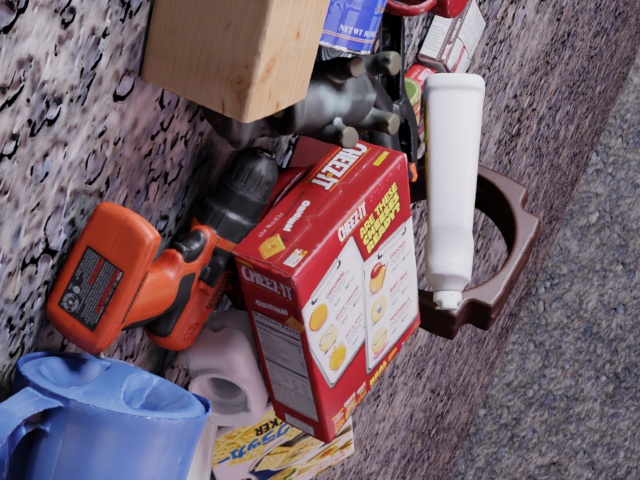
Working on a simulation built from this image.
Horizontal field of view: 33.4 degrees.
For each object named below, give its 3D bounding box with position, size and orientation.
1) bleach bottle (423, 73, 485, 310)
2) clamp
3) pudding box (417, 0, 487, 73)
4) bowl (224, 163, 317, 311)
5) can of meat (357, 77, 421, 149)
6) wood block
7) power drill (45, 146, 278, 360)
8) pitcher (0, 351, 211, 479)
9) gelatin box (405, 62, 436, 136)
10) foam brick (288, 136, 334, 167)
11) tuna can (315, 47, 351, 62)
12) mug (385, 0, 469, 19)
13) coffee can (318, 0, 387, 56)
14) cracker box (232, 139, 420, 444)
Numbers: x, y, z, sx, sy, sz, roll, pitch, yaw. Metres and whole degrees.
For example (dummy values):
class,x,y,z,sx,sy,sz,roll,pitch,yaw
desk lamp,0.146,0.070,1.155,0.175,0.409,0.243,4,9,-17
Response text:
class,x,y,z,sx,sy,sz,roll,pitch,yaw
bleach bottle,0.144,-0.049,1.175,0.102,0.068,0.251,46,46,-81
clamp,0.070,-0.139,1.051,0.120,0.039,0.171,-56,142,-35
pudding box,0.158,-0.239,1.266,0.090,0.039,0.113,-68,164,1
bowl,-0.050,-0.005,0.970,0.162,0.055,0.162,-53,158,-33
can of meat,0.068,-0.117,1.149,0.102,0.057,0.084,-53,155,-32
wood block,-0.042,-0.195,0.703,0.090,0.091,0.206,-34,144,-57
power drill,-0.110,0.010,0.802,0.184,0.057,0.187,-62,161,13
pitcher,-0.174,0.205,0.718,0.145,0.149,0.243,-151,-104,-73
gelatin box,0.103,-0.150,1.239,0.073,0.030,0.089,-49,156,-40
foam brick,0.012,-0.080,1.047,0.051,0.053,0.078,-67,161,7
tuna can,0.010,-0.193,0.931,0.086,0.034,0.086,-52,157,-33
mug,0.098,-0.255,1.018,0.117,0.082,0.093,-54,158,-31
coffee can,0.012,-0.221,0.795,0.102,0.103,0.140,-20,132,-64
cracker box,0.013,0.044,0.918,0.164,0.072,0.214,-48,144,-33
